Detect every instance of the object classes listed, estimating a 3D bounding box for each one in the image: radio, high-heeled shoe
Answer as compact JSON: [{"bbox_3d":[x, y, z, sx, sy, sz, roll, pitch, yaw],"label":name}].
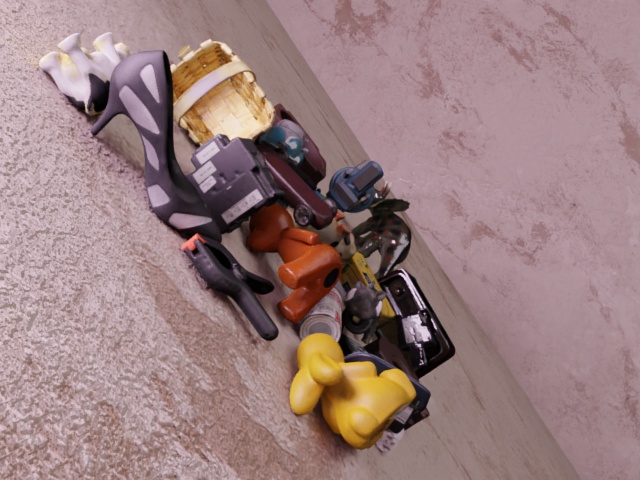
[{"bbox_3d":[0.192,0.186,1.198,0.230,0.131,0.073,63,15,24],"label":"radio"},{"bbox_3d":[-0.174,-0.112,0.684,0.248,0.145,0.086,46,19,-25],"label":"high-heeled shoe"}]

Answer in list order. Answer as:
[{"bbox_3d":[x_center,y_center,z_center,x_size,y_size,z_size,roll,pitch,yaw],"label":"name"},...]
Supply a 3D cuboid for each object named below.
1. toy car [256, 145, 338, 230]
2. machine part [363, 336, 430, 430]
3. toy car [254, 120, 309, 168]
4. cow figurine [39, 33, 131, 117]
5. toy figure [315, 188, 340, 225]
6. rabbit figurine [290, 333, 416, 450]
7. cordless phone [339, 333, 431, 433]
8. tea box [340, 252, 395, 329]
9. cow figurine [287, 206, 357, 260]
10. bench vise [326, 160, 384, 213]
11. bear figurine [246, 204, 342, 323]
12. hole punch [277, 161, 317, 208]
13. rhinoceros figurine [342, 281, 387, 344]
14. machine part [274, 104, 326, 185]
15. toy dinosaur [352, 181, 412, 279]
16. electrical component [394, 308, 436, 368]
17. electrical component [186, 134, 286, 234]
[{"bbox_3d":[-0.054,-0.094,0.953,0.202,0.053,0.089,46,37,16],"label":"toy car"},{"bbox_3d":[0.142,0.267,1.025,0.179,0.056,0.179,50,15,-19],"label":"machine part"},{"bbox_3d":[-0.076,-0.200,1.147,0.109,0.103,0.161,35,-5,-6],"label":"toy car"},{"bbox_3d":[-0.284,-0.218,0.716,0.098,0.068,0.167,58,18,-14],"label":"cow figurine"},{"bbox_3d":[-0.002,-0.045,1.186,0.180,0.082,0.089,54,14,5],"label":"toy figure"},{"bbox_3d":[0.023,0.204,0.751,0.173,0.122,0.162,48,20,27],"label":"rabbit figurine"},{"bbox_3d":[0.092,0.225,0.908,0.146,0.088,0.184,33,4,-12],"label":"cordless phone"},{"bbox_3d":[0.087,0.108,1.161,0.170,0.068,0.098,63,16,22],"label":"tea box"},{"bbox_3d":[-0.002,-0.003,1.062,0.194,0.127,0.085,22,36,-39],"label":"cow figurine"},{"bbox_3d":[0.056,-0.099,1.355,0.129,0.223,0.240,38,-16,-4],"label":"bench vise"},{"bbox_3d":[-0.063,0.015,0.857,0.196,0.120,0.132,36,51,25],"label":"bear figurine"},{"bbox_3d":[-0.087,-0.108,1.078,0.142,0.092,0.116,37,-7,-33],"label":"hole punch"},{"bbox_3d":[0.083,0.129,0.997,0.073,0.112,0.190,29,4,10],"label":"rhinoceros figurine"},{"bbox_3d":[-0.075,-0.223,1.317,0.201,0.087,0.201,49,17,-19],"label":"machine part"},{"bbox_3d":[0.180,-0.009,1.446,0.131,0.192,0.405,42,19,-35],"label":"toy dinosaur"},{"bbox_3d":[0.202,0.206,1.114,0.047,0.075,0.119,42,33,-60],"label":"electrical component"},{"bbox_3d":[-0.135,-0.092,0.818,0.134,0.115,0.058,58,13,3],"label":"electrical component"}]
